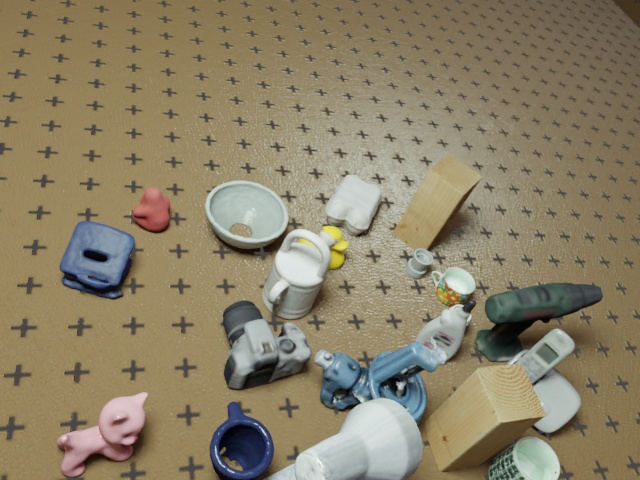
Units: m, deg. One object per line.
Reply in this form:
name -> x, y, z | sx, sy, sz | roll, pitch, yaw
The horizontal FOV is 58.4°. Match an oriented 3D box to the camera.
camera -> -0.102, 0.166, 0.983 | 0.143, 0.101, 0.136 | -8, 54, -28

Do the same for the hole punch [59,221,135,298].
hole punch -> -0.383, 0.034, 0.992 | 0.109, 0.091, 0.101 | 17, 46, -8

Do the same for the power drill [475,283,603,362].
power drill -> 0.408, 0.156, 1.126 | 0.230, 0.208, 0.075 | 0, 50, -22

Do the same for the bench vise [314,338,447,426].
bench vise -> 0.099, 0.227, 0.928 | 0.208, 0.219, 0.121 | 9, 48, -14

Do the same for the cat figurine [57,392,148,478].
cat figurine -> -0.300, 0.266, 0.803 | 0.128, 0.117, 0.067 | -13, 56, -30

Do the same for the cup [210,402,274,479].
cup -> -0.126, 0.311, 0.850 | 0.092, 0.095, 0.117 | -3, 52, -24

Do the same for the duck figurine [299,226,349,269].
duck figurine -> 0.011, 0.004, 1.182 | 0.104, 0.086, 0.077 | 27, 46, 2

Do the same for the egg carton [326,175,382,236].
egg carton -> 0.077, -0.082, 1.297 | 0.107, 0.069, 0.150 | 26, 46, 2

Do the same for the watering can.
watering can -> -0.035, 0.047, 1.050 | 0.101, 0.194, 0.173 | 20, 46, -4

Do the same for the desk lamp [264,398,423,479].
desk lamp -> 0.020, 0.330, 0.810 | 0.204, 0.213, 0.117 | -16, 58, -32

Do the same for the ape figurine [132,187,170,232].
ape figurine -> -0.322, -0.066, 1.105 | 0.078, 0.092, 0.076 | -14, 57, -31

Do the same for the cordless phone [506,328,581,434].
cordless phone -> 0.429, 0.257, 1.061 | 0.147, 0.185, 0.094 | 43, 49, 18

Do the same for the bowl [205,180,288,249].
bowl -> -0.152, -0.039, 1.162 | 0.168, 0.074, 0.167 | 12, 47, -12

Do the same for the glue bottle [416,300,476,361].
glue bottle -> 0.246, 0.163, 1.077 | 0.078, 0.173, 0.037 | 24, 46, 0
